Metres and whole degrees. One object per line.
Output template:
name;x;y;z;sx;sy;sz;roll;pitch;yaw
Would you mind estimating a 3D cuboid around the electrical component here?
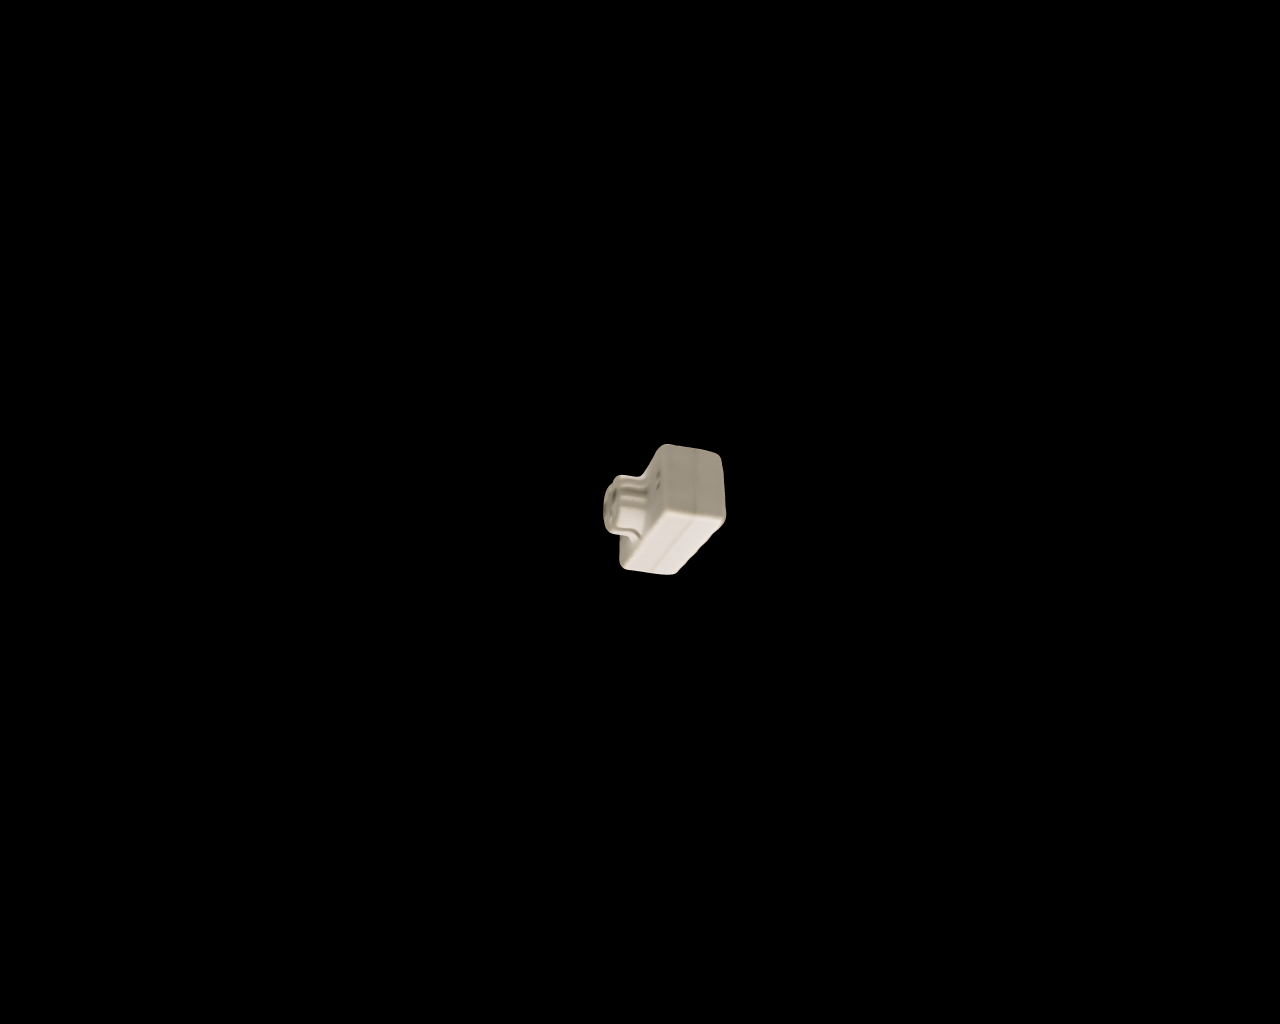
electrical component;0.001;-0.003;0.650;0.076;0.047;0.083;9;-30;-17
